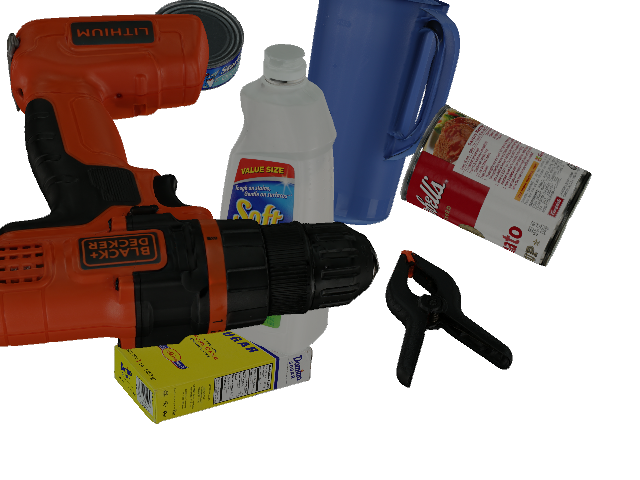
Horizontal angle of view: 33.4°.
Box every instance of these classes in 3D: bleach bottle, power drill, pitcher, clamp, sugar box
[{"bbox_3d":[-0.037,-0.034,0.831,0.103,0.251,0.068,24,40,28],"label":"bleach bottle"},{"bbox_3d":[-0.078,-0.034,0.521,0.184,0.188,0.057,-4,-42,-14],"label":"power drill"},{"bbox_3d":[0.050,-0.141,1.101,0.145,0.243,0.149,11,17,-1],"label":"pitcher"},{"bbox_3d":[0.125,0.078,1.104,0.120,0.171,0.039,2,-43,-12],"label":"clamp"},{"bbox_3d":[-0.106,0.121,1.062,0.175,0.048,0.093,-15,32,-31],"label":"sugar box"}]

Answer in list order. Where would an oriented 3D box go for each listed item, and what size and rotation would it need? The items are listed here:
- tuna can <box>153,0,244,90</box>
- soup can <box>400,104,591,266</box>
[{"bbox_3d":[-0.114,-0.177,0.969,0.086,0.086,0.034,0,-35,-12],"label":"tuna can"},{"bbox_3d":[0.112,-0.035,0.680,0.102,0.068,0.068,27,6,13],"label":"soup can"}]
